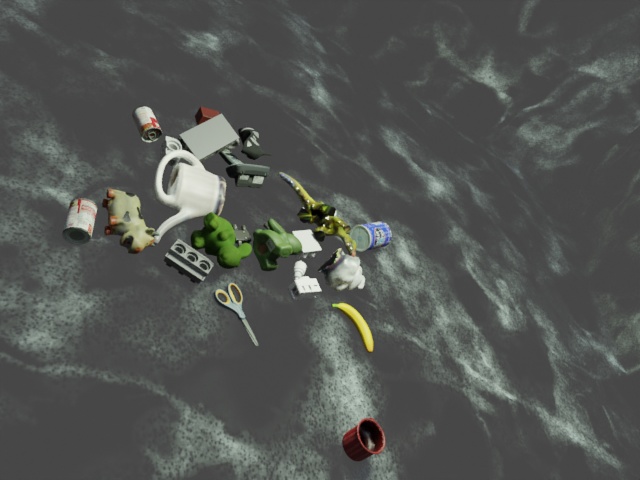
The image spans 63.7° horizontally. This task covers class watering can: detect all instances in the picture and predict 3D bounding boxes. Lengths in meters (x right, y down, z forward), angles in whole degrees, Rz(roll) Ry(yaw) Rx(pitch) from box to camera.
[{"bbox_3d":[-0.401,-0.119,1.571,0.223,0.102,0.355,18,55,-30],"label":"watering can"}]

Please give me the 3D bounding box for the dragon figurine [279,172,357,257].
[{"bbox_3d":[0.006,-0.096,1.899,0.411,0.122,0.243,52,7,1],"label":"dragon figurine"}]

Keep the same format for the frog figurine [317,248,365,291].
[{"bbox_3d":[0.092,0.121,1.760,0.158,0.122,0.139,43,68,-13],"label":"frog figurine"}]
